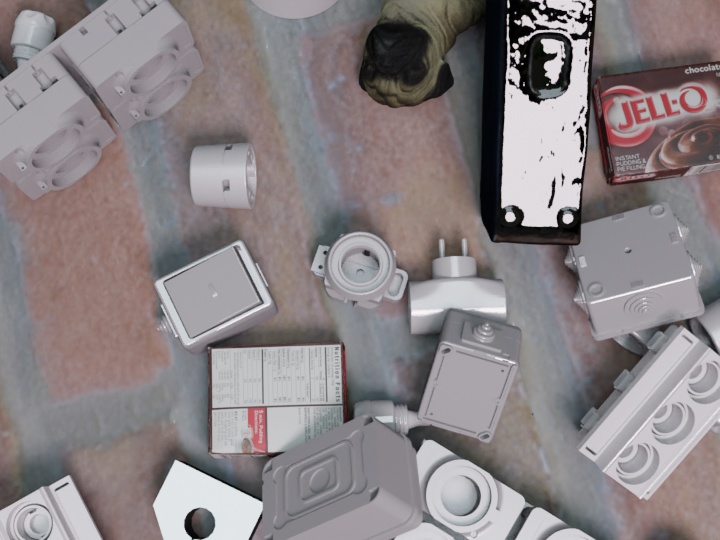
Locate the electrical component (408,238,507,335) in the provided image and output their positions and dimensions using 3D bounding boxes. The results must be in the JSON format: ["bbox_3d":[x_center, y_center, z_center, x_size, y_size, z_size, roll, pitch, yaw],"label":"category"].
[{"bbox_3d":[0.078,0.012,0.883,0.077,0.044,0.079,-2,78,0],"label":"electrical component"}]

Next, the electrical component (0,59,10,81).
[{"bbox_3d":[-0.338,-0.172,0.894,0.062,0.096,0.061,-33,81,-6],"label":"electrical component"}]

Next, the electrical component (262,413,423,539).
[{"bbox_3d":[-0.014,0.169,0.812,0.113,0.057,0.078,-29,43,25],"label":"electrical component"}]

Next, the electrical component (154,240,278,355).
[{"bbox_3d":[-0.122,0.025,0.872,0.096,0.061,0.061,-26,80,-5],"label":"electrical component"}]

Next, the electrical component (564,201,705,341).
[{"bbox_3d":[0.217,-0.001,0.854,0.100,0.048,0.099,-16,47,12],"label":"electrical component"}]

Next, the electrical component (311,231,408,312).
[{"bbox_3d":[0.000,0.000,0.879,0.078,0.057,0.058,18,79,4],"label":"electrical component"}]

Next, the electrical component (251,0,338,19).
[{"bbox_3d":[-0.053,-0.276,0.943,0.099,0.064,0.099,4,72,-12],"label":"electrical component"}]

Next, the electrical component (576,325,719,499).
[{"bbox_3d":[0.230,0.107,0.836,0.079,0.063,0.121,36,97,-21],"label":"electrical component"}]

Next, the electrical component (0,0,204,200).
[{"bbox_3d":[-0.221,-0.143,0.883,0.186,0.105,0.060,-39,81,-7],"label":"electrical component"}]

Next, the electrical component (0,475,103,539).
[{"bbox_3d":[-0.229,0.232,0.830,0.079,0.063,0.121,-29,80,-5],"label":"electrical component"}]

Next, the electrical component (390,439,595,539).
[{"bbox_3d":[0.104,0.224,0.832,0.186,0.060,0.105,31,80,6],"label":"electrical component"}]

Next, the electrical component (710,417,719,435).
[{"bbox_3d":[0.330,0.107,0.862,0.083,0.047,0.075,26,80,5],"label":"electrical component"}]

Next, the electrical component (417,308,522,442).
[{"bbox_3d":[0.088,0.075,0.845,0.062,0.061,0.096,16,122,3],"label":"electrical component"}]

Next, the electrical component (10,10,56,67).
[{"bbox_3d":[-0.285,-0.190,0.929,0.035,0.035,0.061,11,82,2],"label":"electrical component"}]

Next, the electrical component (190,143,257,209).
[{"bbox_3d":[-0.114,-0.078,0.897,0.047,0.055,0.055,0,79,4],"label":"electrical component"}]

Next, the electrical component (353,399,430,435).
[{"bbox_3d":[0.026,0.121,0.866,0.061,0.035,0.035,-3,79,-3],"label":"electrical component"}]

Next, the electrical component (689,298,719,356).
[{"bbox_3d":[0.300,0.048,0.871,0.047,0.055,0.055,-26,80,-1],"label":"electrical component"}]

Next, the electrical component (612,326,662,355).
[{"bbox_3d":[0.236,0.032,0.881,0.044,0.044,0.065,38,77,7],"label":"electrical component"}]
